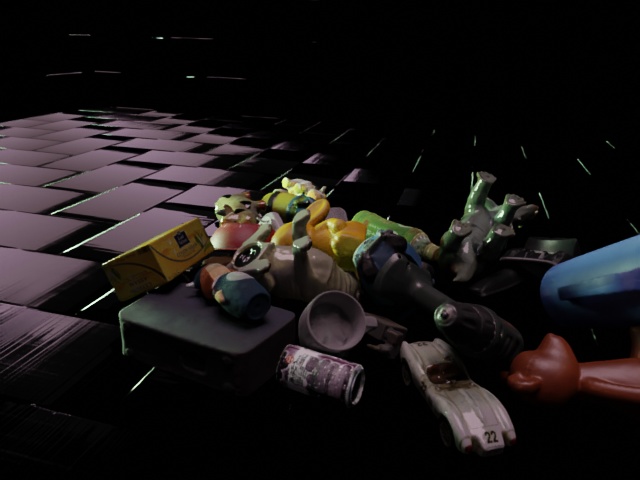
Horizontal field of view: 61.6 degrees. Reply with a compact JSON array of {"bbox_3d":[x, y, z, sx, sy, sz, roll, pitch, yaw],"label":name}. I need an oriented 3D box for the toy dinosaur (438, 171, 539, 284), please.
[{"bbox_3d":[0.291,0.009,1.026,0.131,0.192,0.405,30,47,22],"label":"toy dinosaur"}]

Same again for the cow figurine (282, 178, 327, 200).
[{"bbox_3d":[-0.028,-0.120,1.441,0.098,0.068,0.168,-6,22,-35],"label":"cow figurine"}]

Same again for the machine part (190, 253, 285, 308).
[{"bbox_3d":[-0.136,0.074,0.930,0.179,0.056,0.179,3,20,-1],"label":"machine part"}]

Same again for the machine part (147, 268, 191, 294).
[{"bbox_3d":[-0.258,0.077,0.939,0.084,0.039,0.139,10,19,0],"label":"machine part"}]

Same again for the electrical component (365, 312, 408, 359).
[{"bbox_3d":[0.083,0.137,0.801,0.102,0.045,0.078,23,1,39],"label":"electrical component"}]

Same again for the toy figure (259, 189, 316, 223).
[{"bbox_3d":[-0.065,-0.072,1.287,0.180,0.082,0.089,20,26,35],"label":"toy figure"}]

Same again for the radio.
[{"bbox_3d":[-0.160,0.132,0.754,0.230,0.073,0.131,10,23,25],"label":"radio"}]

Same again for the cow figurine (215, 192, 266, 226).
[{"bbox_3d":[-0.190,-0.056,1.228,0.127,0.085,0.195,-9,21,-25],"label":"cow figurine"}]

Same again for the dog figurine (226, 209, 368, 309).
[{"bbox_3d":[-0.034,0.072,0.847,0.172,0.190,0.121,-17,35,22],"label":"dog figurine"}]

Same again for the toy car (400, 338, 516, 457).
[{"bbox_3d":[0.160,0.185,0.656,0.073,0.056,0.202,-4,21,-14],"label":"toy car"}]

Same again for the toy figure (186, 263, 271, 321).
[{"bbox_3d":[-0.128,0.066,0.749,0.155,0.058,0.064,21,-11,45],"label":"toy figure"}]

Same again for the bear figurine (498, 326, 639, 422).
[{"bbox_3d":[0.332,0.154,0.666,0.196,0.132,0.120,12,-7,15],"label":"bear figurine"}]

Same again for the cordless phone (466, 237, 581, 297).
[{"bbox_3d":[0.362,0.063,0.951,0.184,0.088,0.147,-20,11,-25],"label":"cordless phone"}]

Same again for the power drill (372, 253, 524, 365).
[{"bbox_3d":[0.167,0.090,0.733,0.232,0.086,0.208,28,-2,-40],"label":"power drill"}]

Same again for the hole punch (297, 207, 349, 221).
[{"bbox_3d":[0.006,0.005,1.106,0.142,0.092,0.116,-2,51,-16],"label":"hole punch"}]

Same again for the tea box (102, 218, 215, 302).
[{"bbox_3d":[-0.254,0.027,0.866,0.098,0.068,0.169,-21,9,20],"label":"tea box"}]

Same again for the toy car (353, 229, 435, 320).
[{"bbox_3d":[0.103,0.048,0.866,0.109,0.161,0.103,-48,34,-8],"label":"toy car"}]

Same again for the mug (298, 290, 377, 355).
[{"bbox_3d":[0.018,0.121,0.747,0.109,0.081,0.107,-4,-19,-22],"label":"mug"}]

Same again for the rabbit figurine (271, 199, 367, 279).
[{"bbox_3d":[-0.002,-0.003,0.982,0.173,0.121,0.162,3,44,4],"label":"rabbit figurine"}]
